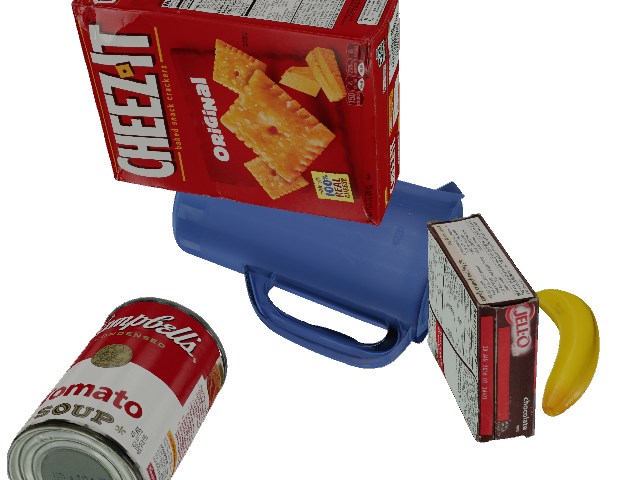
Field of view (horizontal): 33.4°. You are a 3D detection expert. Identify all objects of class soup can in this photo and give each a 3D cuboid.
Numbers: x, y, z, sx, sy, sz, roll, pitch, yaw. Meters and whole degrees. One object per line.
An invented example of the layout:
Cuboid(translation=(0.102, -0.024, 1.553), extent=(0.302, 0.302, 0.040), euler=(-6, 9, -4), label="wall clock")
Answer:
Cuboid(translation=(-0.092, 0.081, 0.497), extent=(0.069, 0.068, 0.102), euler=(0, 28, 17), label="soup can")

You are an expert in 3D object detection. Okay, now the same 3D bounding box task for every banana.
Cuboid(translation=(0.237, 0.099, 1.034), extent=(0.070, 0.037, 0.197), euler=(-29, 23, 17), label="banana")

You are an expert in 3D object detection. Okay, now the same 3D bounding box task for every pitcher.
Cuboid(translation=(-0.005, 0.001, 0.928), extent=(0.243, 0.145, 0.149), euler=(17, 20, 15), label="pitcher")

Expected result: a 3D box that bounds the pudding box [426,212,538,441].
Cuboid(translation=(0.092, 0.048, 0.620), extent=(0.039, 0.090, 0.113), euler=(-7, 27, -8), label="pudding box")

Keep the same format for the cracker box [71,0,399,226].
Cuboid(translation=(-0.053, -0.104, 0.755), extent=(0.214, 0.164, 0.072), euler=(10, 46, 14), label="cracker box")
